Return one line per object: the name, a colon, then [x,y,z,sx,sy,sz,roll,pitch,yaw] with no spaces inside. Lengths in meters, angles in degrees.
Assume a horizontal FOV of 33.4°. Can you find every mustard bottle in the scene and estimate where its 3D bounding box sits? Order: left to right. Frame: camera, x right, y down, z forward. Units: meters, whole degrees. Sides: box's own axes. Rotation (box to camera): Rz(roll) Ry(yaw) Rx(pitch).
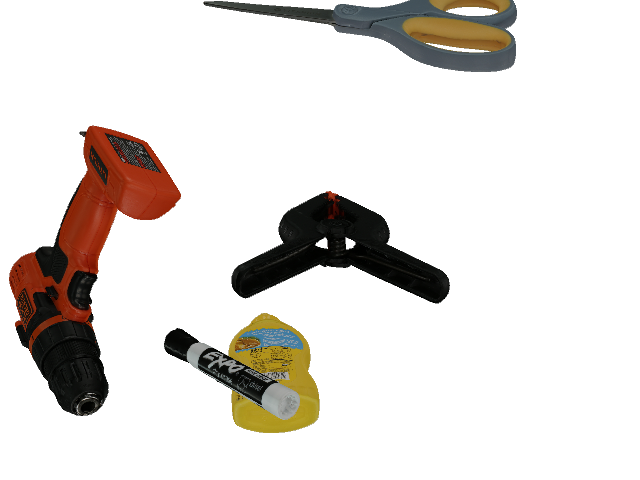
mustard bottle: [-0.059,0.143,1.240,0.096,0.058,0.191,-4,30,-6]

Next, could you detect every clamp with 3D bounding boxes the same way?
clamp: [0.023,0.005,0.885,0.164,0.036,0.210,5,20,4]

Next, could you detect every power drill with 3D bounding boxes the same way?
power drill: [-0.180,0.019,0.839,0.057,0.188,0.185,15,24,-40]

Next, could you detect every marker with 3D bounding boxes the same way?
marker: [-0.060,0.083,0.682,0.020,0.020,0.121,0,16,-46]

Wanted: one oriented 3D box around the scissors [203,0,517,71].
scissors: [0.035,-0.146,0.672,0.202,0.016,0.096,20,44,26]
